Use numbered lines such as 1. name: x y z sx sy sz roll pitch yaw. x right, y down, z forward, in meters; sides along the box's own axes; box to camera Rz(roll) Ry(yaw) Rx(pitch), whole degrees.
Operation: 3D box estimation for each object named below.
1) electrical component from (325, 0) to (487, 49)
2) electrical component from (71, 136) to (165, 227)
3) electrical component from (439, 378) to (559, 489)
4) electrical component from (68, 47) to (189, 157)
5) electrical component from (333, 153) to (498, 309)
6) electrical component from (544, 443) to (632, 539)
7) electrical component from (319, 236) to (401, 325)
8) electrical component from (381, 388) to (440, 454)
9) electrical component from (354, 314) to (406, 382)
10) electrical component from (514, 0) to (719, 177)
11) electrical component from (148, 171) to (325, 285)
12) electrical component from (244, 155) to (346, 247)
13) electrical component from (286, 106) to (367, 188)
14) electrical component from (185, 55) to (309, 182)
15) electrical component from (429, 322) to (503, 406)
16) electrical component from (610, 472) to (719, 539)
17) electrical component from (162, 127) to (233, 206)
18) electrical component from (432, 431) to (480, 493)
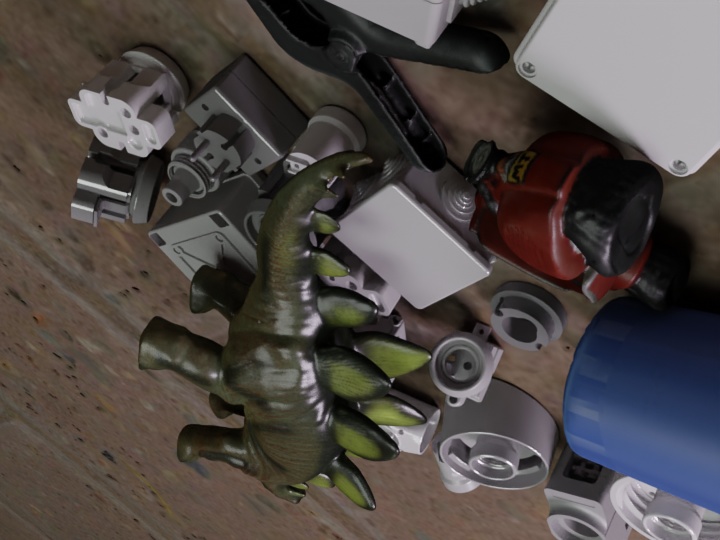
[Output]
1. electrical component: 0.024 -0.164 0.547 0.096 0.061 0.061 27 148 11
2. electrical component: -0.191 -0.070 0.859 0.057 0.078 0.058 16 148 -6
3. electrical component: 0.113 0.135 0.886 0.099 0.064 0.099 12 143 9
4. electrical component: -0.160 -0.123 0.771 0.078 0.057 0.058 19 145 23
5. electrical component: 0.042 -0.029 0.723 0.100 0.048 0.100 42 147 -12
6. electrical component: 0.189 0.194 0.880 0.050 0.055 0.089 9 140 34
7. electrical component: 0.000 0.000 0.791 0.078 0.057 0.058 8 140 36
8. electrical component: 0.028 0.138 0.961 0.077 0.044 0.079 22 147 18
9. electrical component: -0.004 0.068 0.881 0.096 0.061 0.061 19 145 22
10. electrical component: 0.146 -0.115 0.509 0.109 0.056 0.108 33 148 1
11. electrical component: -0.094 -0.017 0.854 0.109 0.056 0.108 -12 126 48
12. electrical component: -0.047 -0.042 0.777 0.058 0.057 0.078 22 146 18
13. electrical component: -0.023 -0.080 0.716 0.040 0.046 0.040 23 146 17
14. electrical component: -0.086 -0.092 0.728 0.065 0.076 0.047 46 146 -18
15. electrical component: 0.079 0.071 0.805 0.048 0.066 0.055 23 180 17
16. electrical component: 0.239 0.169 0.797 0.108 0.060 0.108 23 146 17
17. electrical component: -0.122 -0.074 0.797 0.043 0.062 0.043 23 146 17
18. electrical component: 0.086 0.168 0.954 0.040 0.040 0.046 6 134 37
